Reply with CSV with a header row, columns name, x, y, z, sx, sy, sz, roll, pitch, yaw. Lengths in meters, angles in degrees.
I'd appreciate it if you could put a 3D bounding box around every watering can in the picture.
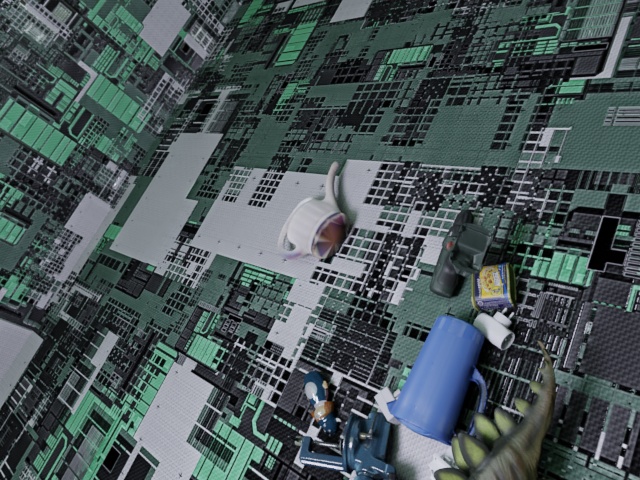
name,x,y,z,sx,sy,sz,roll,pitch,yaw
watering can,0.005,-0.078,1.556,0.227,0.349,0.102,29,-9,46
